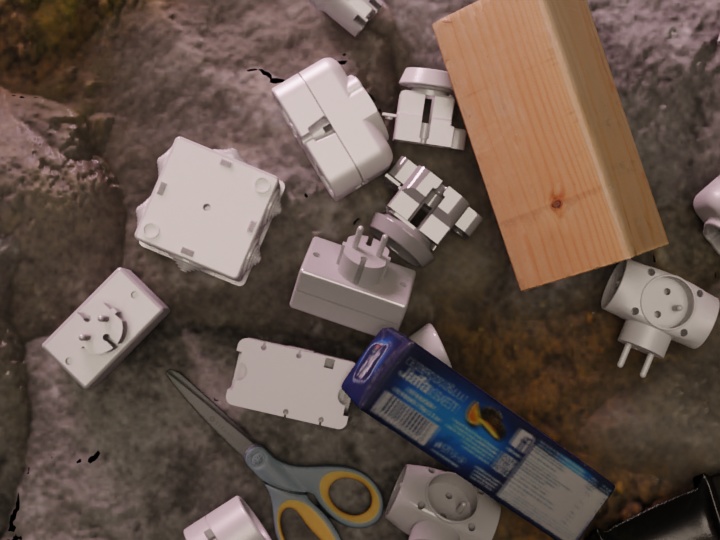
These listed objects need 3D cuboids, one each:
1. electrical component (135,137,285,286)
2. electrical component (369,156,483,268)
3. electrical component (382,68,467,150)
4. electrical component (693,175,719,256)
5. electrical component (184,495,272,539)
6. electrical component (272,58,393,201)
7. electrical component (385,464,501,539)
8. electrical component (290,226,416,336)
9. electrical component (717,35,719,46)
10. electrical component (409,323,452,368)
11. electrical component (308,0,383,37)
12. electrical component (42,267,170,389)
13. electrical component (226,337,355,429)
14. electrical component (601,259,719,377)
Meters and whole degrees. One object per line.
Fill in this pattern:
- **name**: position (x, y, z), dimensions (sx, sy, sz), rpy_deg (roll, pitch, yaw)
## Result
- **electrical component**: position (-0.114, -0.045, 0.814), dimensions (0.100, 0.048, 0.099), rpy_deg (22, 86, -1)
- **electrical component**: position (0.044, -0.039, 0.814), dimensions (0.078, 0.058, 0.057), rpy_deg (38, 84, 1)
- **electrical component**: position (0.051, -0.124, 0.825), dimensions (0.066, 0.048, 0.055), rpy_deg (8, 94, -1)
- **electrical component**: position (0.305, -0.033, 0.822), dimensions (0.059, 0.053, 0.095), rpy_deg (-40, 89, -3)
- **electrical component**: position (-0.096, 0.201, 0.799), dimensions (0.047, 0.055, 0.055), rpy_deg (-36, 88, -7)
- **electrical component**: position (-0.018, -0.109, 0.817), dimensions (0.059, 0.053, 0.095), rpy_deg (-31, 88, -3)
- **electrical component**: position (0.057, 0.193, 0.797), dimensions (0.077, 0.044, 0.079), rpy_deg (23, 47, 0)
- **electrical component**: position (0.000, 0.000, 0.797), dimensions (0.083, 0.047, 0.075), rpy_deg (19, 127, -1)
- **electrical component**: position (0.303, -0.195, 0.839), dimensions (0.040, 0.040, 0.046), rpy_deg (18, 92, -1)
- **electrical component**: position (0.037, 0.071, 0.814), dimensions (0.055, 0.045, 0.045), rpy_deg (-24, 88, -3)
- **electrical component**: position (-0.010, -0.208, 0.831), dimensions (0.046, 0.040, 0.040), rpy_deg (41, 87, -5)
- **electrical component**: position (-0.190, 0.043, 0.793), dimensions (0.047, 0.075, 0.083), rpy_deg (44, 87, 1)
- **electrical component**: position (-0.050, 0.083, 0.805), dimensions (0.089, 0.055, 0.050), rpy_deg (13, 87, -1)
- **electrical component**: position (0.222, 0.042, 0.821), dimensions (0.077, 0.044, 0.079), rpy_deg (24, 86, 0)
